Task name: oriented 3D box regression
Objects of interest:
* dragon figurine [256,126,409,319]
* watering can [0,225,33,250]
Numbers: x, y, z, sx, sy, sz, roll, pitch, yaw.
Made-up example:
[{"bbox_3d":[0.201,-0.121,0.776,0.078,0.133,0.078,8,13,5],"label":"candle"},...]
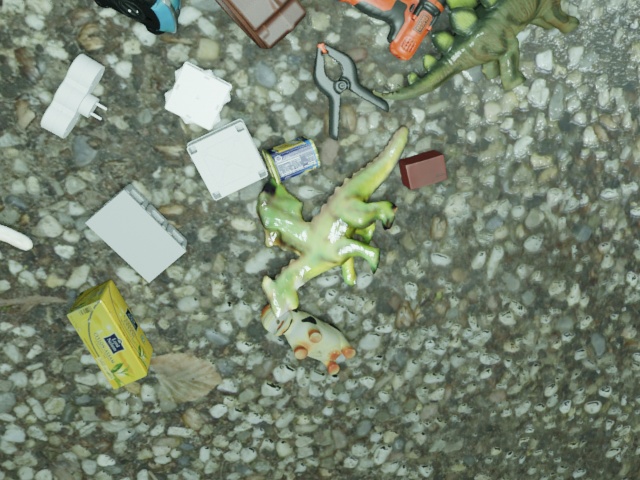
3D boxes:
[{"bbox_3d":[0.003,-0.048,0.961,0.242,0.122,0.412,17,86,-9],"label":"dragon figurine"},{"bbox_3d":[-0.657,-0.060,0.816,0.224,0.105,0.344,-37,109,2],"label":"watering can"}]
